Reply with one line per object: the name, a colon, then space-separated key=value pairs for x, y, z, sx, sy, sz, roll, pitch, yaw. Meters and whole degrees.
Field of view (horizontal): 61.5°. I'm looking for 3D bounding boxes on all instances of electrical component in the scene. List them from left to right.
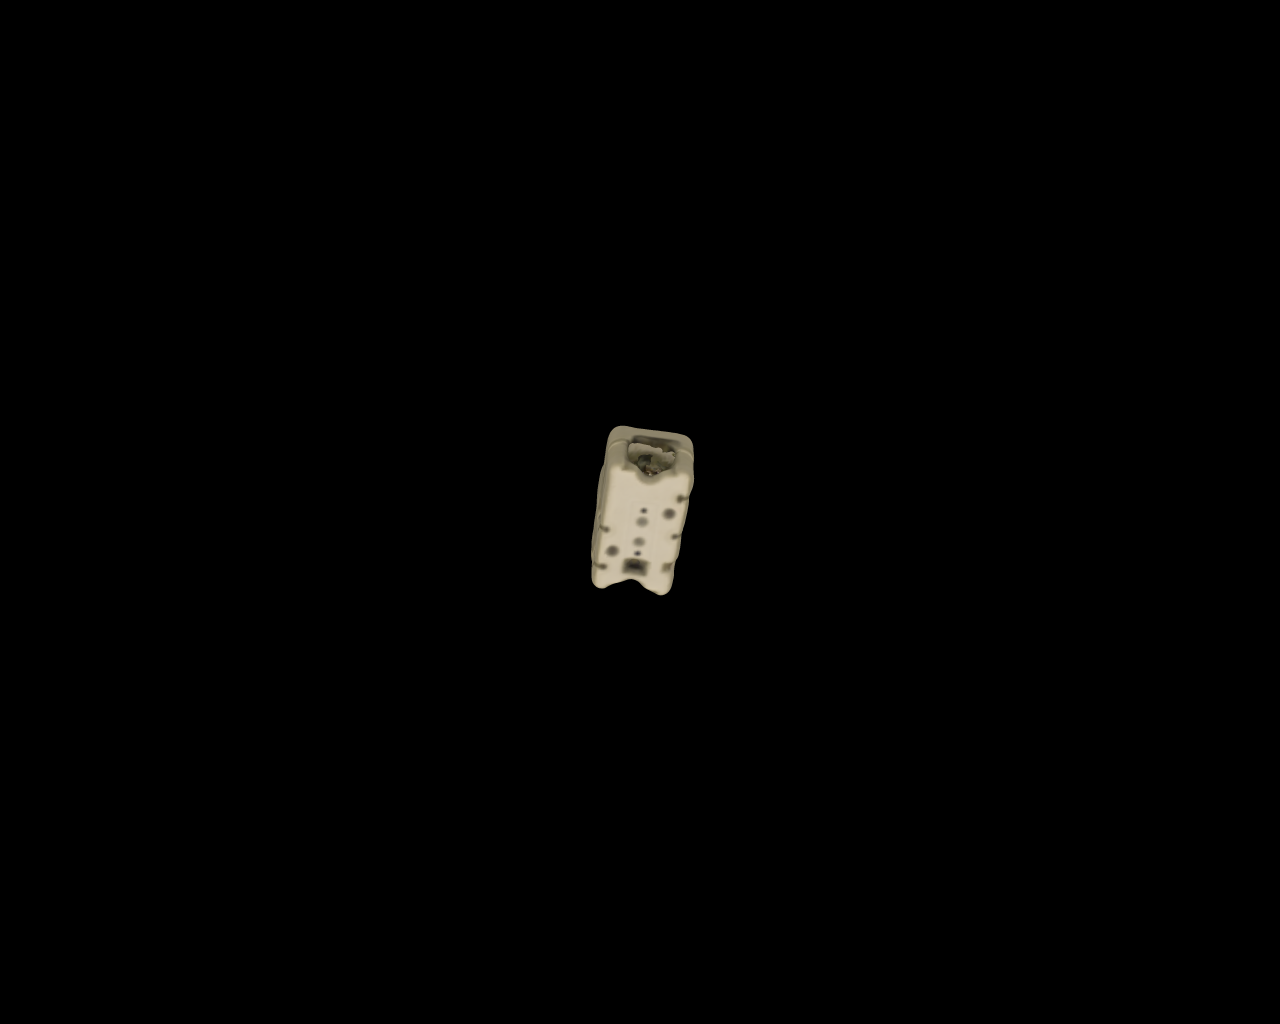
electrical component: x=0.001 y=-0.003 z=0.650 sx=0.050 sy=0.089 sz=0.056 roll=7 pitch=32 yaw=-5
